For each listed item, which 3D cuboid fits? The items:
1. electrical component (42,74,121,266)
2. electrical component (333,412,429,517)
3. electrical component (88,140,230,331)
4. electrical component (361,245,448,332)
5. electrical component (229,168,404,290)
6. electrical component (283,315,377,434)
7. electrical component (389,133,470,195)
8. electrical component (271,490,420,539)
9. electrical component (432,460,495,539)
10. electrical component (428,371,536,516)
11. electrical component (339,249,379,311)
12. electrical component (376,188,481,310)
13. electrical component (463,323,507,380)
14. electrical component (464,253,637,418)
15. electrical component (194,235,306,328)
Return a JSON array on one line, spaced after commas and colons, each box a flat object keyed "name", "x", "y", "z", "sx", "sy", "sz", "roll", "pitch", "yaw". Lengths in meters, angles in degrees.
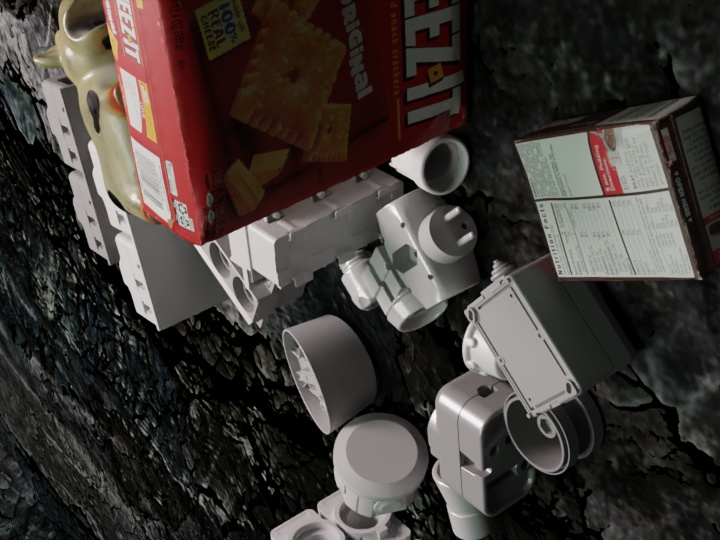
[{"name": "electrical component", "x": -0.242, "y": -0.115, "z": 1.092, "sx": 0.060, "sy": 0.105, "sz": 0.186, "roll": 25, "pitch": 133, "yaw": 49}, {"name": "electrical component", "x": 0.017, "y": 0.167, "z": 0.917, "sx": 0.080, "sy": 0.080, "sz": 0.051, "roll": 47, "pitch": 152, "yaw": 28}, {"name": "electrical component", "x": -0.185, "y": -0.051, "z": 1.049, "sx": 0.060, "sy": 0.105, "sz": 0.186, "roll": 24, "pitch": 132, "yaw": 50}, {"name": "electrical component", "x": 0.034, "y": 0.012, "z": 0.800, "sx": 0.055, "sy": 0.048, "sz": 0.066, "roll": 61, "pitch": 152, "yaw": 22}, {"name": "electrical component", "x": -0.030, "y": -0.037, "z": 0.787, "sx": 0.063, "sy": 0.121, "sz": 0.078, "roll": 32, "pitch": 138, "yaw": 41}, {"name": "electrical component", "x": -0.032, "y": 0.091, "z": 0.951, "sx": 0.099, "sy": 0.064, "sz": 0.099, "roll": 39, "pitch": 142, "yaw": 39}, {"name": "electrical component", "x": 0.044, "y": -0.076, "z": 0.721, "sx": 0.046, "sy": 0.040, "sz": 0.040, "roll": 34, "pitch": 139, "yaw": 51}, {"name": "electrical component", "x": 0.012, "y": 0.283, "z": 0.988, "sx": 0.186, "sy": 0.105, "sz": 0.060, "roll": 34, "pitch": 139, "yaw": 43}, {"name": "electrical component", "x": 0.085, "y": 0.182, "z": 0.855, "sx": 0.044, "sy": 0.044, "sz": 0.065, "roll": 24, "pitch": 137, "yaw": 50}, {"name": "electrical component", "x": 0.089, "y": 0.123, "z": 0.787, "sx": 0.059, "sy": 0.054, "sz": 0.095, "roll": 31, "pitch": 137, "yaw": 45}, {"name": "electrical component", "x": 0.000, "y": 0.000, "z": 0.858, "sx": 0.061, "sy": 0.035, "sz": 0.035, "roll": 59, "pitch": 151, "yaw": 15}, {"name": "electrical component", "x": 0.055, "y": -0.021, "z": 0.741, "sx": 0.077, "sy": 0.043, "sz": 0.079, "roll": 62, "pitch": 152, "yaw": 4}, {"name": "electrical component", "x": 0.103, "y": 0.054, "z": 0.721, "sx": 0.062, "sy": 0.048, "sz": 0.048, "roll": 20, "pitch": 130, "yaw": 43}, {"name": "electrical component", "x": 0.116, "y": 0.031, "z": 0.663, "sx": 0.096, "sy": 0.061, "sz": 0.061, "roll": 59, "pitch": 151, "yaw": 9}, {"name": "electrical component", "x": -0.104, "y": -0.019, "z": 0.984, "sx": 0.121, "sy": 0.063, "sz": 0.078, "roll": 53, "pitch": 149, "yaw": 20}]
